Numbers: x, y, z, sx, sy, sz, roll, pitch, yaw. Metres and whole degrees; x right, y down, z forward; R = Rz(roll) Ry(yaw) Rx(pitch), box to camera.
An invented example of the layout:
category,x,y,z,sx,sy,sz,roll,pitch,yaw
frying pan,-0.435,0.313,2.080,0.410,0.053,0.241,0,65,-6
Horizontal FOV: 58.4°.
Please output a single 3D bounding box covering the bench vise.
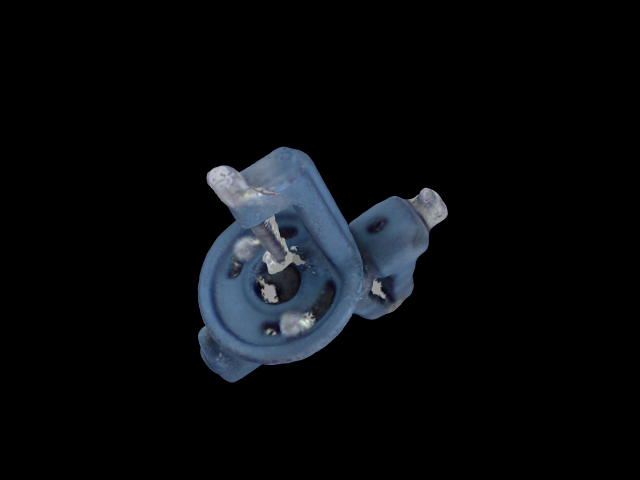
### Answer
category,x,y,z,sx,sy,sz,roll,pitch,yaw
bench vise,-0.005,-0.005,0.405,0.121,0.220,0.208,36,63,22
